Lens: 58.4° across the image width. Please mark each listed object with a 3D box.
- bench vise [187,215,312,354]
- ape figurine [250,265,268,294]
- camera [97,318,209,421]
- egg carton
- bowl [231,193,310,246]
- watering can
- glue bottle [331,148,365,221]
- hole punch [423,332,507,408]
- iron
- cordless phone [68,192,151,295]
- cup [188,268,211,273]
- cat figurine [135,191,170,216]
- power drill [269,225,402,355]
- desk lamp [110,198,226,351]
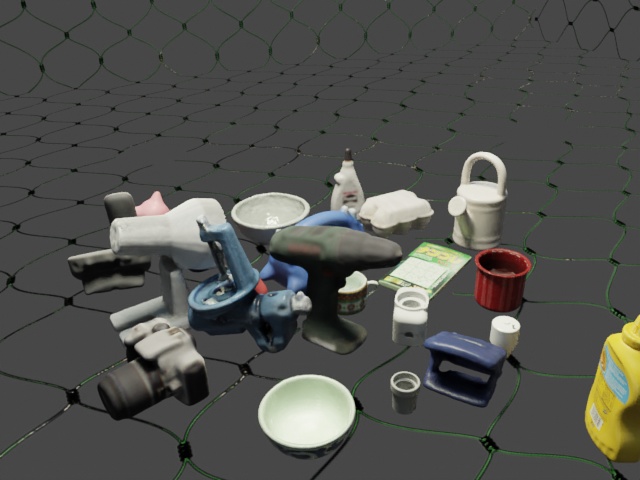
[{"bbox_3d":[-0.116,0.061,0.903,0.207,0.220,0.121,-2,29,1],"label":"bench vise"},{"bbox_3d":[-0.131,0.079,1.004,0.076,0.092,0.078,7,30,16],"label":"ape figurine"},{"bbox_3d":[-0.249,0.182,0.817,0.137,0.101,0.142,-25,36,-35],"label":"camera"},{"bbox_3d":[0.165,-0.057,1.252,0.151,0.069,0.107,-16,32,-23],"label":"egg carton"},{"bbox_3d":[-0.103,-0.035,1.225,0.167,0.075,0.167,-1,29,1],"label":"bowl"},{"bbox_3d":[0.324,-0.080,1.155,0.100,0.194,0.173,10,31,22],"label":"watering can"},{"bbox_3d":[0.062,-0.121,1.267,0.078,0.173,0.037,-12,30,-16],"label":"glue bottle"},{"bbox_3d":[0.207,0.168,0.824,0.108,0.091,0.101,14,33,27],"label":"hole punch"},{"bbox_3d":[0.010,0.004,1.079,0.118,0.141,0.259,24,39,39],"label":"iron"},{"bbox_3d":[-0.399,-0.001,1.068,0.148,0.185,0.094,-12,31,-17],"label":"cordless phone"},{"bbox_3d":[-0.249,0.009,1.134,0.092,0.095,0.117,-19,33,-28],"label":"cup"},{"bbox_3d":[-0.328,-0.043,1.210,0.127,0.118,0.067,5,30,13],"label":"cat figurine"},{"bbox_3d":[0.024,0.069,0.891,0.228,0.209,0.076,17,34,31],"label":"power drill"},{"bbox_3d":[-0.252,0.046,0.946,0.204,0.214,0.117,-20,34,-29],"label":"desk lamp"}]
